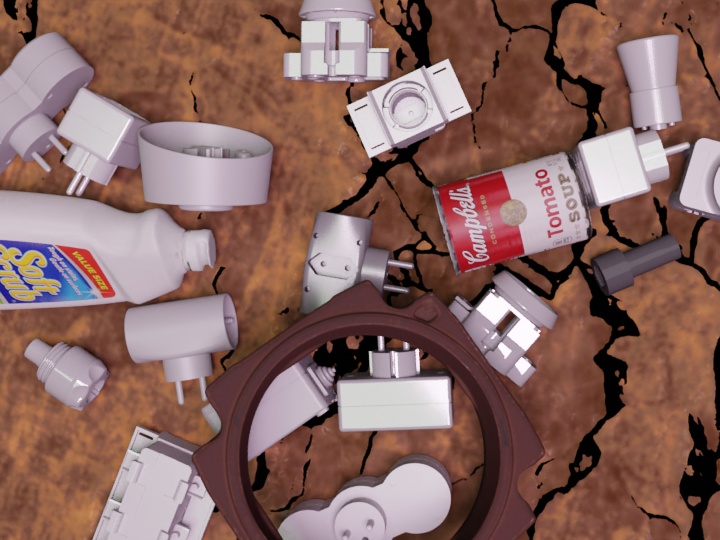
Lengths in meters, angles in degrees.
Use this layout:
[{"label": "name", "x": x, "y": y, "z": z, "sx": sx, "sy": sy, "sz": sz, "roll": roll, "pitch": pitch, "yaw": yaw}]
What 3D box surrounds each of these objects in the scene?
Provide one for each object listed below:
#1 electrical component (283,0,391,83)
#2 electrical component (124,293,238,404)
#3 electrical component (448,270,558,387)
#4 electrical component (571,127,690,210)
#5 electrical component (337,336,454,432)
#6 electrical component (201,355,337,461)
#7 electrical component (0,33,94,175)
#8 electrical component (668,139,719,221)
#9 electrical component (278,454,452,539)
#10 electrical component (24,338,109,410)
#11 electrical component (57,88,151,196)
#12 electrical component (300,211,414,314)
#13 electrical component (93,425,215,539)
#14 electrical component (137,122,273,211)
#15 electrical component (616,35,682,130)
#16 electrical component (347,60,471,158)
[{"label": "electrical component", "x": -0.017, "y": -0.171, "z": 0.799, "sx": 0.078, "sy": 0.058, "sz": 0.057, "roll": 1, "pitch": 94, "yaw": 7}, {"label": "electrical component", "x": -0.133, "y": 0.062, "z": 0.821, "sx": 0.077, "sy": 0.044, "sz": 0.079, "roll": -9, "pitch": 90, "yaw": 6}, {"label": "electrical component", "x": 0.107, "y": 0.038, "z": 0.788, "sx": 0.078, "sy": 0.058, "sz": 0.057, "roll": 41, "pitch": 98, "yaw": 4}, {"label": "electrical component", "x": 0.197, "y": -0.077, "z": 0.772, "sx": 0.077, "sy": 0.066, "sz": 0.047, "roll": -17, "pitch": 89, "yaw": 6}, {"label": "electrical component", "x": 0.026, "y": 0.078, "z": 0.802, "sx": 0.083, "sy": 0.047, "sz": 0.075, "roll": -3, "pitch": 92, "yaw": 6}, {"label": "electrical component", "x": -0.063, "y": 0.093, "z": 0.805, "sx": 0.096, "sy": 0.062, "sz": 0.061, "roll": -35, "pitch": 87, "yaw": 6}, {"label": "electrical component", "x": -0.257, "y": -0.109, "z": 0.828, "sx": 0.138, "sy": 0.052, "sz": 0.073, "roll": -43, "pitch": 86, "yaw": 5}, {"label": "electrical component", "x": 0.275, "y": -0.058, "z": 0.768, "sx": 0.089, "sy": 0.056, "sz": 0.050, "roll": 16, "pitch": 93, "yaw": 6}, {"label": "electrical component", "x": 0.002, "y": 0.185, "z": 0.793, "sx": 0.138, "sy": 0.074, "sz": 0.052, "roll": -25, "pitch": 88, "yaw": 6}, {"label": "electrical component", "x": -0.230, "y": 0.077, "z": 0.833, "sx": 0.062, "sy": 0.043, "sz": 0.043, "roll": 33, "pitch": 94, "yaw": 6}, {"label": "electrical component", "x": -0.199, "y": -0.090, "z": 0.815, "sx": 0.047, "sy": 0.066, "sz": 0.076, "roll": 31, "pitch": 94, "yaw": 5}, {"label": "electrical component", "x": 0.000, "y": 0.000, "z": 0.806, "sx": 0.079, "sy": 0.043, "sz": 0.077, "roll": 10, "pitch": 92, "yaw": 6}, {"label": "electrical component", "x": -0.159, "y": 0.191, "z": 0.816, "sx": 0.079, "sy": 0.063, "sz": 0.121, "roll": 22, "pitch": 93, "yaw": 6}, {"label": "electrical component", "x": -0.114, "y": -0.077, "z": 0.793, "sx": 0.099, "sy": 0.099, "sz": 0.064, "roll": 2, "pitch": 98, "yaw": 6}, {"label": "electrical component", "x": 0.213, "y": -0.134, "z": 0.782, "sx": 0.044, "sy": 0.044, "sz": 0.065, "roll": -8, "pitch": 95, "yaw": 6}, {"label": "electrical component", "x": 0.037, "y": -0.117, "z": 0.790, "sx": 0.081, "sy": 0.064, "sz": 0.042, "roll": -23, "pitch": 89, "yaw": 6}]
